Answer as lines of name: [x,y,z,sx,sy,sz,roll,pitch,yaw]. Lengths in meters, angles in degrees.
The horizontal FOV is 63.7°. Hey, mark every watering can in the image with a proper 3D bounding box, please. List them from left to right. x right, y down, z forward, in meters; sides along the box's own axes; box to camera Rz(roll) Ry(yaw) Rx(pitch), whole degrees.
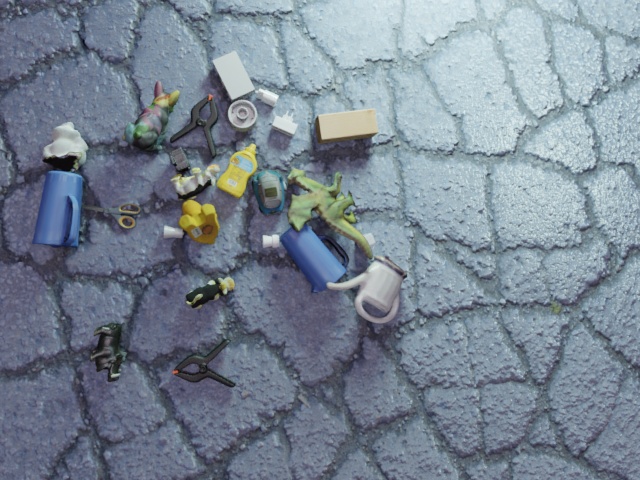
watering can: [0.179,0.153,1.780,0.343,0.104,0.227,37,74,-36]

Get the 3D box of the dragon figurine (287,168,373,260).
dragon figurine: [0.005,-0.089,1.764,0.244,0.120,0.417,-17,68,-16]

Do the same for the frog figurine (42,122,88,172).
frog figurine: [-0.843,-0.305,1.700,0.137,0.120,0.163,-22,56,-1]
